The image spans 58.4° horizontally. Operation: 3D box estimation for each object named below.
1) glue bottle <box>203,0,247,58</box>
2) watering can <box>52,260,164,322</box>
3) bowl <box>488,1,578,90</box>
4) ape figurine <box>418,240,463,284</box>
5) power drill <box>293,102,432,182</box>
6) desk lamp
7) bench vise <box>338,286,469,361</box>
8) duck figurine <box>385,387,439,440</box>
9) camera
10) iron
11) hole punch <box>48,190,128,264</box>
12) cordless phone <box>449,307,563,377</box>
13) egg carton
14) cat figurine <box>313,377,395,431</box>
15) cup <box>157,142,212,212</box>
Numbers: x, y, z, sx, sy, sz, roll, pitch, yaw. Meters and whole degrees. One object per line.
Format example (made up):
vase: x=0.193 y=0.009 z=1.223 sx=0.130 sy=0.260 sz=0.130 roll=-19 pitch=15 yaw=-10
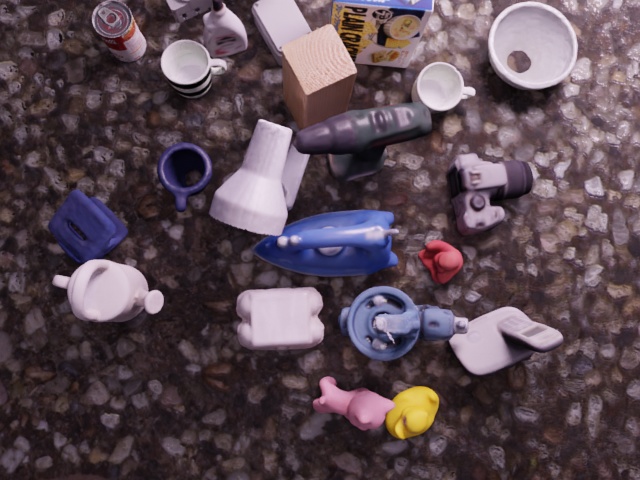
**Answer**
glue bottle: x=-0.170 y=-0.375 z=0.996 sx=0.078 sy=0.173 sz=0.037 roll=-19 pitch=84 yaw=-5
watering can: x=-0.341 y=0.081 z=0.920 sx=0.173 sy=0.194 sz=0.101 roll=-9 pitch=83 yaw=-4
bowl: x=0.386 y=-0.351 z=1.072 sx=0.167 sy=0.074 sz=0.167 roll=0 pitch=83 yaw=-3
ape figurine: x=0.218 y=0.037 z=1.006 sx=0.076 sy=0.092 sz=0.078 roll=5 pitch=83 yaw=-2
power drill: x=0.066 y=-0.163 z=0.964 sx=0.229 sy=0.208 sz=0.075 roll=-17 pitch=84 yaw=-5
desk lamp: x=-0.093 y=-0.101 z=0.946 sx=0.118 sy=0.213 sz=0.203 roll=18 pitch=82 yaw=0
bench vise: x=0.139 y=0.125 z=0.927 sx=0.207 sy=0.219 sz=0.121 roll=-16 pitch=84 yaw=-5
duck figurine: x=0.162 y=0.299 z=0.974 sx=0.104 sy=0.086 sz=0.077 roll=-40 pitch=86 yaw=-7
camera: x=0.310 y=-0.090 z=1.022 sx=0.137 sy=0.100 sz=0.143 roll=-7 pitch=83 yaw=-4
iron: x=0.009 y=0.003 z=0.975 sx=0.258 sy=0.141 sz=0.119 roll=-5 pitch=83 yaw=-3
hole punch: x=-0.402 y=-0.017 z=0.981 sx=0.108 sy=0.091 sz=0.101 roll=44 pitch=83 yaw=3
cordless phone: x=0.306 y=0.172 z=0.947 sx=0.147 sy=0.185 sz=0.094 roll=-26 pitch=85 yaw=-6
egg carton: x=-0.069 y=0.137 z=0.990 sx=0.150 sy=0.069 sz=0.107 roll=-3 pitch=83 yaw=-3
cat figurine: x=0.055 y=0.278 z=0.955 sx=0.128 sy=0.117 sz=0.067 roll=14 pitch=82 yaw=-1
cup: x=-0.229 y=-0.101 z=0.999 sx=0.091 sy=0.095 sz=0.118 roll=4 pitch=83 yaw=-2
